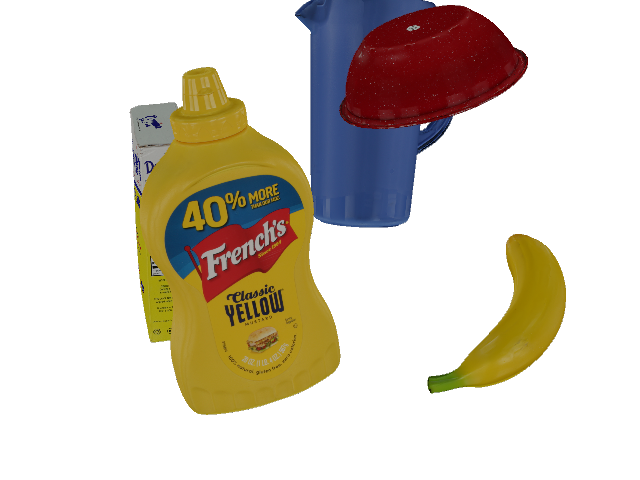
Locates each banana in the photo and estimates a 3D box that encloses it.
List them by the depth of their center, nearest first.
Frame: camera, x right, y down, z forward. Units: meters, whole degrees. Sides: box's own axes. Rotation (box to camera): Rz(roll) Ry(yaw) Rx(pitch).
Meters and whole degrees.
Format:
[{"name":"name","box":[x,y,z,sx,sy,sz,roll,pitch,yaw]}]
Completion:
[{"name":"banana","box":[0.141,0.047,0.765,0.070,0.037,0.197,11,34,23]}]

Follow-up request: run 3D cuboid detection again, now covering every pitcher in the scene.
[{"name":"pitcher","box":[0.059,-0.140,1.144,0.149,0.243,0.144,6,9,24]}]

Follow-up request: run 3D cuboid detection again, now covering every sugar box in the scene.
[{"name":"sugar box","box":[-0.129,-0.015,0.876,0.048,0.176,0.093,-8,28,-11]}]

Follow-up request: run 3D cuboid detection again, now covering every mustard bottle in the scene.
[{"name":"mustard bottle","box":[-0.049,-0.002,0.596,0.096,0.191,0.058,-15,23,-13]}]

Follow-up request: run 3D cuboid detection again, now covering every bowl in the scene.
[{"name":"bowl","box":[0.085,-0.151,0.879,0.162,0.055,0.162,-16,25,8]}]
